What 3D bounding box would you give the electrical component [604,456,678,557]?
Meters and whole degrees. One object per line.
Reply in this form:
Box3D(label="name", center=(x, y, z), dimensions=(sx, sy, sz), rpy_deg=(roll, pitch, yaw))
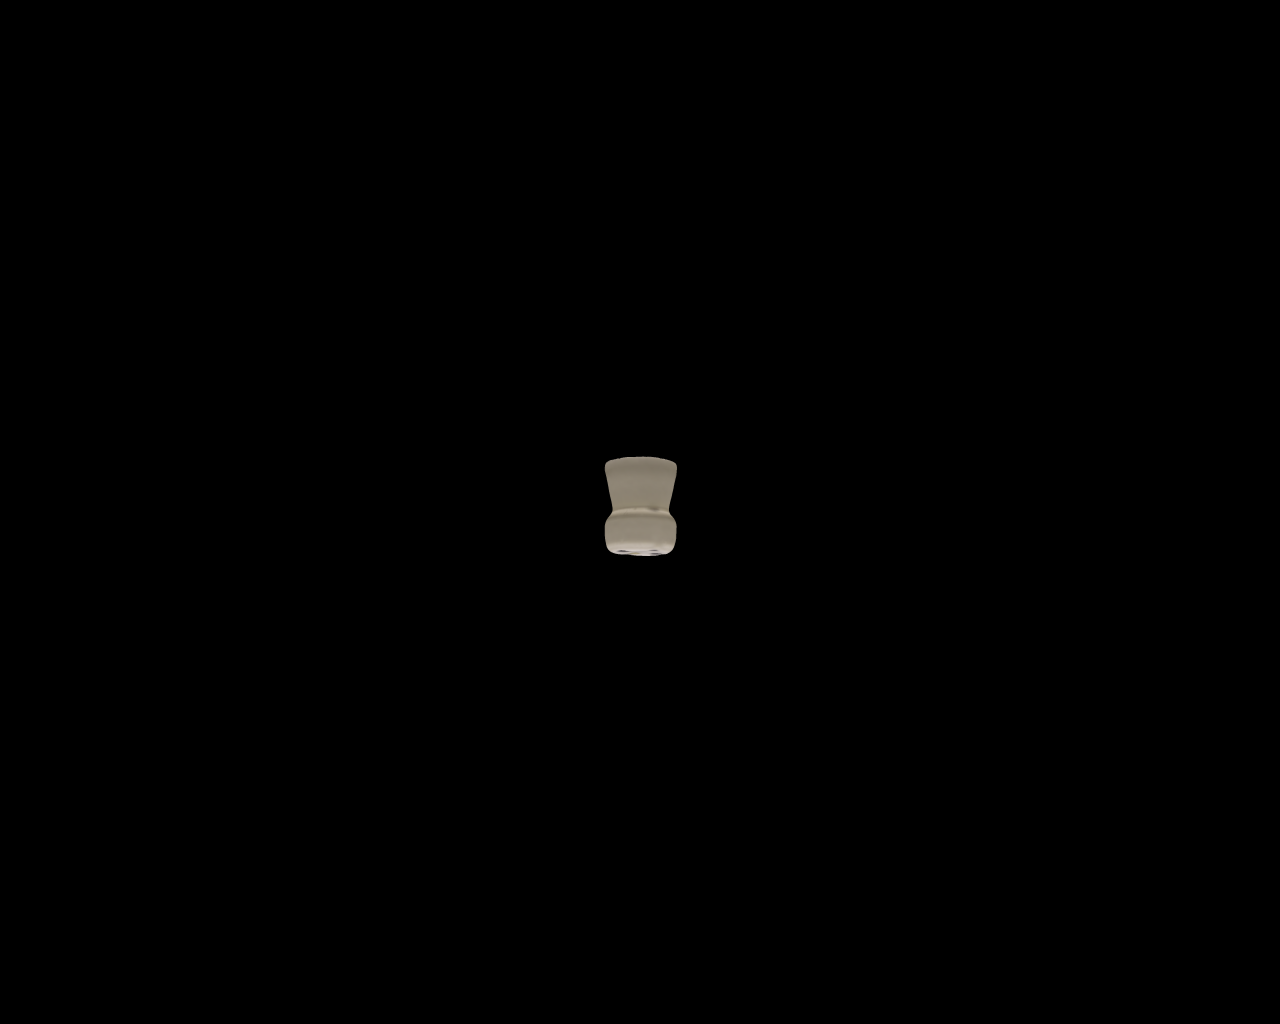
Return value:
Box3D(label="electrical component", center=(0.001, -0.003, 0.650), dimensions=(0.045, 0.055, 0.045), rpy_deg=(0, -9, 0))
